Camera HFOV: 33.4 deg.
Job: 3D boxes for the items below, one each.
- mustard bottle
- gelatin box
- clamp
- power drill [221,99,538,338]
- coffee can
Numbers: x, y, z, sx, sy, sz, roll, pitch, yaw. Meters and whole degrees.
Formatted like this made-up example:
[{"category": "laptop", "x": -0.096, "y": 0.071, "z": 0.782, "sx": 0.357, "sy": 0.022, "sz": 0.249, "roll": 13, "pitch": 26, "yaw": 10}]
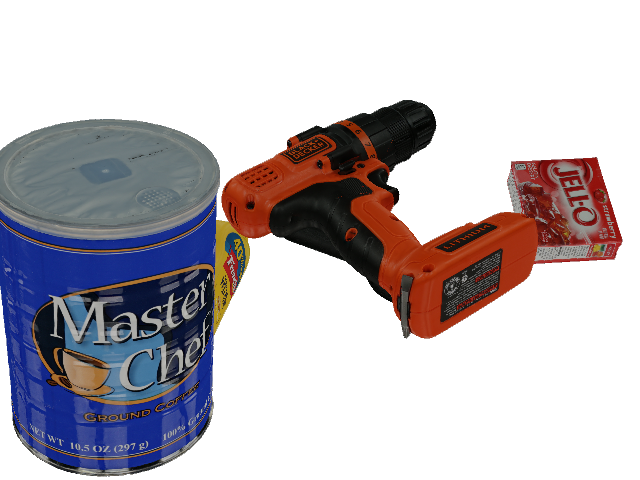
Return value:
[{"category": "mustard bottle", "x": -0.114, "y": 0.034, "z": 1.105, "sx": 0.058, "sy": 0.096, "sz": 0.191, "roll": 4, "pitch": 31, "yaw": 11}, {"category": "gelatin box", "x": 0.195, "y": -0.025, "z": 0.858, "sx": 0.073, "sy": 0.089, "sz": 0.030, "roll": -3, "pitch": -36, "yaw": -3}, {"category": "clamp", "x": 0.064, "y": 0.019, "z": 1.213, "sx": 0.164, "sy": 0.036, "sz": 0.210, "roll": -17, "pitch": 50, "yaw": -36}, {"category": "power drill", "x": 0.053, "y": -0.024, "z": 0.723, "sx": 0.184, "sy": 0.057, "sz": 0.188, "roll": -29, "pitch": 44, "yaw": -27}, {"category": "coffee can", "x": -0.101, "y": 0.026, "z": 0.514, "sx": 0.103, "sy": 0.140, "sz": 0.103, "roll": 3, "pitch": 32, "yaw": -2}]
